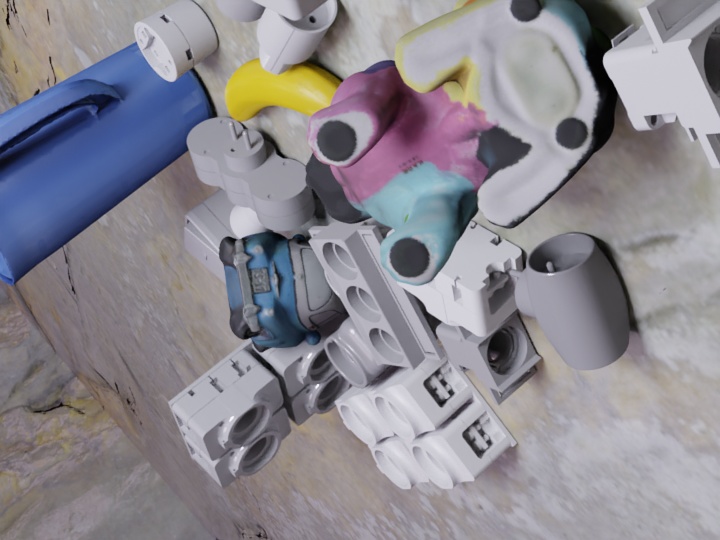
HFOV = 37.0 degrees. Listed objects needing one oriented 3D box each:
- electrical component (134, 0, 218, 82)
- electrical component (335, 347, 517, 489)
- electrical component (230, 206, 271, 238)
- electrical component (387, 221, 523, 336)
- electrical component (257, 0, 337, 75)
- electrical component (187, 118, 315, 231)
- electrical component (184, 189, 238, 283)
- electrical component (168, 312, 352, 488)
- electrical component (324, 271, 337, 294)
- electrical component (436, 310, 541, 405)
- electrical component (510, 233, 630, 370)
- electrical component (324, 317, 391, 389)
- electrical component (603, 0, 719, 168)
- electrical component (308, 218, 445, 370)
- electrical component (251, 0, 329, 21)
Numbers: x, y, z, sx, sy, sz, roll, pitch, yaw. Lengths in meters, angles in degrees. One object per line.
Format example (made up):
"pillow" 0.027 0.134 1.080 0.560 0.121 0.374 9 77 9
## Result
"electrical component" -0.152 -0.192 0.895 0.055 0.047 0.055 41 155 24
"electrical component" 0.051 0.142 0.997 0.105 0.060 0.186 53 158 -3
"electrical component" -0.092 -0.055 0.998 0.044 0.044 0.065 52 153 0
"electrical component" 0.069 0.001 0.763 0.089 0.050 0.055 33 151 37
"electrical component" -0.048 -0.166 0.742 0.043 0.043 0.081 52 158 -1
"electrical component" -0.098 -0.096 0.930 0.138 0.052 0.073 35 152 33
"electrical component" -0.131 -0.024 1.091 0.096 0.061 0.061 46 157 13
"electrical component" -0.084 0.117 1.050 0.060 0.186 0.105 38 154 30
"electrical component" 0.000 0.000 0.897 0.040 0.046 0.040 41 155 24
"electrical component" 0.094 0.055 0.809 0.064 0.042 0.081 15 137 58
"electrical component" 0.126 0.016 0.686 0.079 0.043 0.077 19 141 53
"electrical component" 0.008 0.067 0.966 0.053 0.059 0.095 49 157 7
"electrical component" 0.148 -0.090 0.485 0.081 0.042 0.064 59 158 -18
"electrical component" 0.021 0.010 0.842 0.079 0.063 0.121 2 127 51
"electrical component" -0.035 -0.199 0.584 0.109 0.109 0.056 34 154 36
